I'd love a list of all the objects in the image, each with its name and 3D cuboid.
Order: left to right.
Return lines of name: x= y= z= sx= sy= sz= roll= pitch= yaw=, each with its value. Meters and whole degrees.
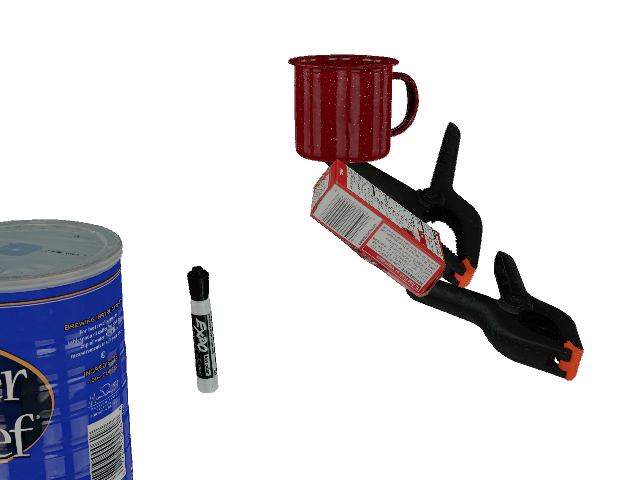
coffee can: x=-0.149 y=0.069 z=0.543 sx=0.103 sy=0.140 sz=0.103 roll=0 pitch=16 yaw=0
marker: x=-0.103 y=0.078 z=0.937 sx=0.020 sy=0.121 sz=0.020 roll=-2 pitch=25 yaw=1
mug: x=0.030 y=-0.113 z=0.907 sx=0.117 sy=0.081 sz=0.093 roll=-7 pitch=17 yaw=-25
gelatin box: x=0.036 y=-0.009 z=0.678 sx=0.089 sy=0.030 sz=0.073 roll=37 pitch=14 yaw=-8
clamp: x=0.101 y=-0.039 z=1.128 sx=0.164 sy=0.210 sz=0.036 roll=-7 pitch=-35 yaw=-16
clamp: x=0.172 y=0.061 z=0.943 sx=0.120 sy=0.039 sz=0.172 roll=-25 pitch=44 yaw=-34
